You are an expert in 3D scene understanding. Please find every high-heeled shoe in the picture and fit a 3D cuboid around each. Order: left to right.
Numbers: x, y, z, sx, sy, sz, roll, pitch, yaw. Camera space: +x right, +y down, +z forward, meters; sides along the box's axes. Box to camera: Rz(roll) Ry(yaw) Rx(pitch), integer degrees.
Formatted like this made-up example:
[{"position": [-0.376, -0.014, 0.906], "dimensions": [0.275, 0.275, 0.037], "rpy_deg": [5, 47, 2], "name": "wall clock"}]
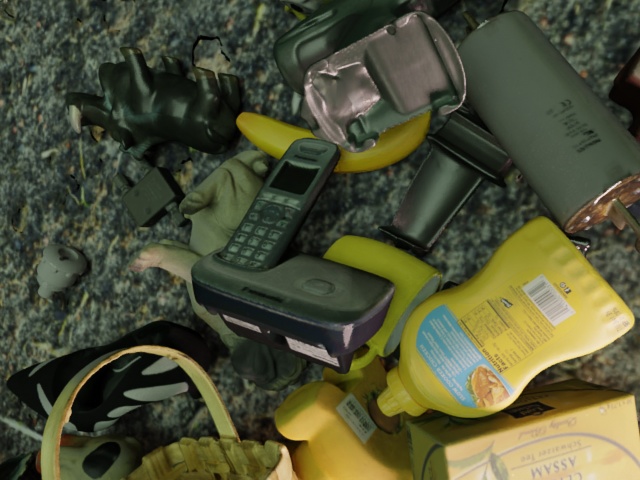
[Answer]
[{"position": [-0.228, 0.128, 0.539], "dimensions": [0.249, 0.145, 0.086], "rpy_deg": [-2, 51, 5], "name": "high-heeled shoe"}]

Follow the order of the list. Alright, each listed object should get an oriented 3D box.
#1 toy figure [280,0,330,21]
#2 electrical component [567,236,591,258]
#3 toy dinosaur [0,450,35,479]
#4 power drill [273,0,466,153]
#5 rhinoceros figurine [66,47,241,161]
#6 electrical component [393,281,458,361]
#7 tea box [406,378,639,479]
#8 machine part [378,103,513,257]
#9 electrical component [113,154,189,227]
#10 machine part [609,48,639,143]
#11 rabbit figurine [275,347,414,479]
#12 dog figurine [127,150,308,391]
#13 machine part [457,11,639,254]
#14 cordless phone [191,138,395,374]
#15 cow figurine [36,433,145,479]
[{"position": [-0.048, -0.282, 0.503], "dimensions": [0.180, 0.082, 0.089], "rpy_deg": [38, 104, 15], "name": "toy figure"}, {"position": [0.187, 0.053, 0.445], "dimensions": [0.048, 0.075, 0.119], "rpy_deg": [6, 90, 18], "name": "electrical component"}, {"position": [-0.286, 0.369, 0.588], "dimensions": [0.405, 0.131, 0.192], "rpy_deg": [22, 99, 9], "name": "toy dinosaur"}, {"position": [0.061, -0.169, 0.421], "dimensions": [0.232, 0.207, 0.085], "rpy_deg": [-22, 130, 22], "name": "power drill"}, {"position": [-0.171, -0.136, 0.555], "dimensions": [0.190, 0.073, 0.112], "rpy_deg": [12, 106, 15], "name": "rhinoceros figurine"}, {"position": [0.111, 0.091, 0.476], "dimensions": [0.045, 0.078, 0.102], "rpy_deg": [36, 97, 37], "name": "electrical component"}, {"position": [0.161, 0.176, 0.419], "dimensions": [0.170, 0.068, 0.098], "rpy_deg": [-10, 90, -17], "name": "tea box"}, {"position": [0.113, -0.047, 0.484], "dimensions": [0.084, 0.039, 0.139], "rpy_deg": [38, 101, 7], "name": "machine part"}, {"position": [-0.183, -0.045, 0.583], "dimensions": [0.063, 0.021, 0.094], "rpy_deg": [-39, 82, 15], "name": "electrical component"}, {"position": [0.341, -0.113, 0.386], "dimensions": [0.201, 0.087, 0.201], "rpy_deg": [38, 104, 13], "name": "machine part"}, {"position": [0.015, 0.206, 0.500], "dimensions": [0.162, 0.122, 0.173], "rpy_deg": [48, 118, 1], "name": "rabbit figurine"}, {"position": [-0.057, 0.031, 0.520], "dimensions": [0.190, 0.121, 0.172], "rpy_deg": [41, 100, -6], "name": "dog figurine"}, {"position": [0.175, -0.093, 0.417], "dimensions": [0.079, 0.079, 0.243], "rpy_deg": [-33, 64, 16], "name": "machine part"}, {"position": [0.000, -0.001, 0.432], "dimensions": [0.147, 0.088, 0.184], "rpy_deg": [14, 62, 24], "name": "cordless phone"}, {"position": [-0.205, 0.290, 0.524], "dimensions": [0.127, 0.085, 0.195], "rpy_deg": [-4, 79, 1], "name": "cow figurine"}]
